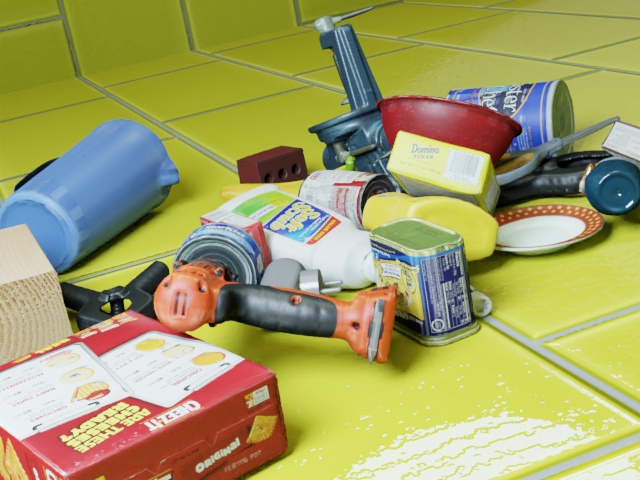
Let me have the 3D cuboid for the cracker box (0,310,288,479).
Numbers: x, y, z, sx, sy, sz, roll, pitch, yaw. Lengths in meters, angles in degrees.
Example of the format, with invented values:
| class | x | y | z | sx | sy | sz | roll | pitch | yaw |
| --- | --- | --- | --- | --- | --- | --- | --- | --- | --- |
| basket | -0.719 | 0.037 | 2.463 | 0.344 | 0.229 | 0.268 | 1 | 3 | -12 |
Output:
| class | x | y | z | sx | sy | sz | roll | pitch | yaw |
| --- | --- | --- | --- | --- | --- | --- | --- | --- | --- |
| cracker box | -0.151 | 0.130 | 0.776 | 0.163 | 0.072 | 0.214 | -23 | 22 | -33 |

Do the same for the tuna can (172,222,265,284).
| class | x | y | z | sx | sy | sz | roll | pitch | yaw |
| --- | --- | --- | --- | --- | --- | --- | --- | --- | --- |
| tuna can | -0.098 | 0.028 | 1.028 | 0.086 | 0.086 | 0.033 | -7 | 20 | 12 |

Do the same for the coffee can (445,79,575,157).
| class | x | y | z | sx | sy | sz | roll | pitch | yaw |
| --- | --- | --- | --- | --- | --- | --- | --- | --- | --- |
| coffee can | 0.234 | -0.142 | 1.326 | 0.140 | 0.103 | 0.102 | -1 | 20 | 29 |

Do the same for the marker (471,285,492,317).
| class | x | y | z | sx | sy | sz | roll | pitch | yaw |
| --- | --- | --- | --- | --- | --- | --- | --- | --- | --- |
| marker | 0.123 | 0.042 | 0.967 | 0.020 | 0.020 | 0.121 | -14 | 18 | -11 |

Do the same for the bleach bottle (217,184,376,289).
| class | x | y | z | sx | sy | sz | roll | pitch | yaw |
| --- | --- | --- | --- | --- | --- | --- | --- | --- | --- |
| bleach bottle | -0.007 | 0.001 | 1.098 | 0.102 | 0.068 | 0.251 | -27 | 26 | -31 |

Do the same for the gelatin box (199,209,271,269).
| class | x | y | z | sx | sy | sz | roll | pitch | yaw |
| --- | --- | --- | --- | --- | --- | --- | --- | --- | --- |
| gelatin box | -0.085 | 0.012 | 1.090 | 0.030 | 0.073 | 0.089 | -22 | 22 | -29 |

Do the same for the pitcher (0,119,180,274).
| class | x | y | z | sx | sy | sz | roll | pitch | yaw |
| --- | --- | --- | --- | --- | --- | --- | --- | --- | --- |
| pitcher | -0.301 | -0.053 | 1.332 | 0.149 | 0.145 | 0.242 | -39 | 6 | 30 |

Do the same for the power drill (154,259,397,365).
| class | x | y | z | sx | sy | sz | roll | pitch | yaw |
| --- | --- | --- | --- | --- | --- | --- | --- | --- | --- |
| power drill | -0.032 | 0.053 | 0.871 | 0.187 | 0.057 | 0.184 | 7 | 5 | 3 |

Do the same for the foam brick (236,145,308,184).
| class | x | y | z | sx | sy | sz | roll | pitch | yaw |
| --- | --- | --- | --- | --- | --- | --- | --- | --- | --- |
| foam brick | -0.063 | -0.090 | 1.422 | 0.078 | 0.053 | 0.051 | -23 | 22 | -31 |

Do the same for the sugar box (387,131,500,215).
| class | x | y | z | sx | sy | sz | roll | pitch | yaw |
| --- | --- | --- | --- | --- | --- | --- | --- | --- | --- |
| sugar box | 0.129 | -0.062 | 1.076 | 0.093 | 0.048 | 0.176 | 17 | -1 | 14 |

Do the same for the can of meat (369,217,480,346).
| class | x | y | z | sx | sy | sz | roll | pitch | yaw |
| --- | --- | --- | --- | --- | --- | --- | --- | --- | --- |
| can of meat | 0.086 | 0.033 | 0.911 | 0.057 | 0.084 | 0.102 | -18 | 19 | -22 |

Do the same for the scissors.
| class | x | y | z | sx | sy | sz | roll | pitch | yaw |
| --- | --- | --- | --- | --- | --- | --- | --- | --- | --- |
| scissors | 0.247 | -0.104 | 1.219 | 0.201 | 0.016 | 0.096 | -29 | 20 | -34 |

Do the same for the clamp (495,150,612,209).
| class | x | y | z | sx | sy | sz | roll | pitch | yaw |
| --- | --- | --- | --- | --- | --- | --- | --- | --- | --- |
| clamp | 0.255 | -0.075 | 1.217 | 0.210 | 0.036 | 0.164 | -10 | 18 | 13 |

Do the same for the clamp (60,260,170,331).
| class | x | y | z | sx | sy | sz | roll | pitch | yaw |
| --- | --- | --- | --- | --- | --- | --- | --- | --- | --- |
| clamp | -0.194 | 0.061 | 1.063 | 0.120 | 0.039 | 0.172 | -22 | 24 | -16 |

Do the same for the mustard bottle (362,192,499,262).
| class | x | y | z | sx | sy | sz | roll | pitch | yaw |
| --- | --- | --- | --- | --- | --- | --- | --- | --- | --- |
| mustard bottle | 0.095 | -0.017 | 1.066 | 0.096 | 0.058 | 0.192 | 10 | 2 | -18 |

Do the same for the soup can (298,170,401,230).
| class | x | y | z | sx | sy | sz | roll | pitch | yaw |
| --- | --- | --- | --- | --- | --- | --- | --- | --- | --- |
| soup can | 0.032 | -0.043 | 1.200 | 0.068 | 0.068 | 0.102 | -26 | 23 | -39 |

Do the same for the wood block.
| class | x | y | z | sx | sy | sz | roll | pitch | yaw |
| --- | --- | --- | --- | --- | --- | --- | --- | --- | --- |
| wood block | -0.311 | 0.057 | 1.060 | 0.090 | 0.090 | 0.206 | -17 | 18 | -18 |

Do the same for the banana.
| class | x | y | z | sx | sy | sz | roll | pitch | yaw |
| --- | --- | --- | --- | --- | --- | --- | --- | --- | --- |
| banana | -0.027 | -0.064 | 1.304 | 0.198 | 0.069 | 0.037 | -13 | 44 | 29 |

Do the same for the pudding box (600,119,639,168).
| class | x | y | z | sx | sy | sz | roll | pitch | yaw |
| --- | --- | --- | --- | --- | --- | --- | --- | --- | --- |
| pudding box | 0.354 | -0.081 | 1.100 | 0.090 | 0.039 | 0.113 | 30 | 6 | -18 |

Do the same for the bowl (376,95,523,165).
| class | x | y | z | sx | sy | sz | roll | pitch | yaw |
| --- | --- | --- | --- | --- | --- | --- | --- | --- | --- |
| bowl | 0.135 | -0.107 | 1.155 | 0.162 | 0.055 | 0.162 | 12 | -5 | 1 |
